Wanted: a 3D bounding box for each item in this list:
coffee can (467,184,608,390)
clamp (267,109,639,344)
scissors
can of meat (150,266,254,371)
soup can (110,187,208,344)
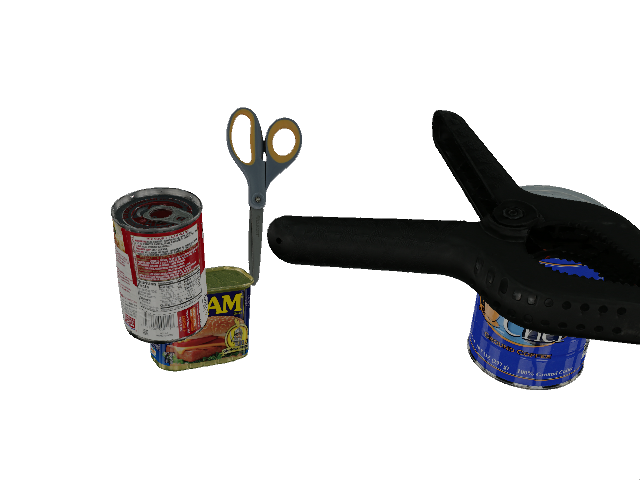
[{"bbox_3d":[0.183,0.039,0.894,0.103,0.140,0.103,3,33,-2],"label":"coffee can"},{"bbox_3d":[0.088,0.003,0.554,0.164,0.036,0.210,-30,46,-33],"label":"clamp"},{"bbox_3d":[-0.055,-0.056,1.210,0.096,0.202,0.016,-12,-7,-15],"label":"scissors"},{"bbox_3d":[-0.119,0.077,1.059,0.101,0.084,0.058,-6,20,-28],"label":"can of meat"},{"bbox_3d":[-0.121,0.020,0.817,0.068,0.102,0.068,0,29,0],"label":"soup can"}]
